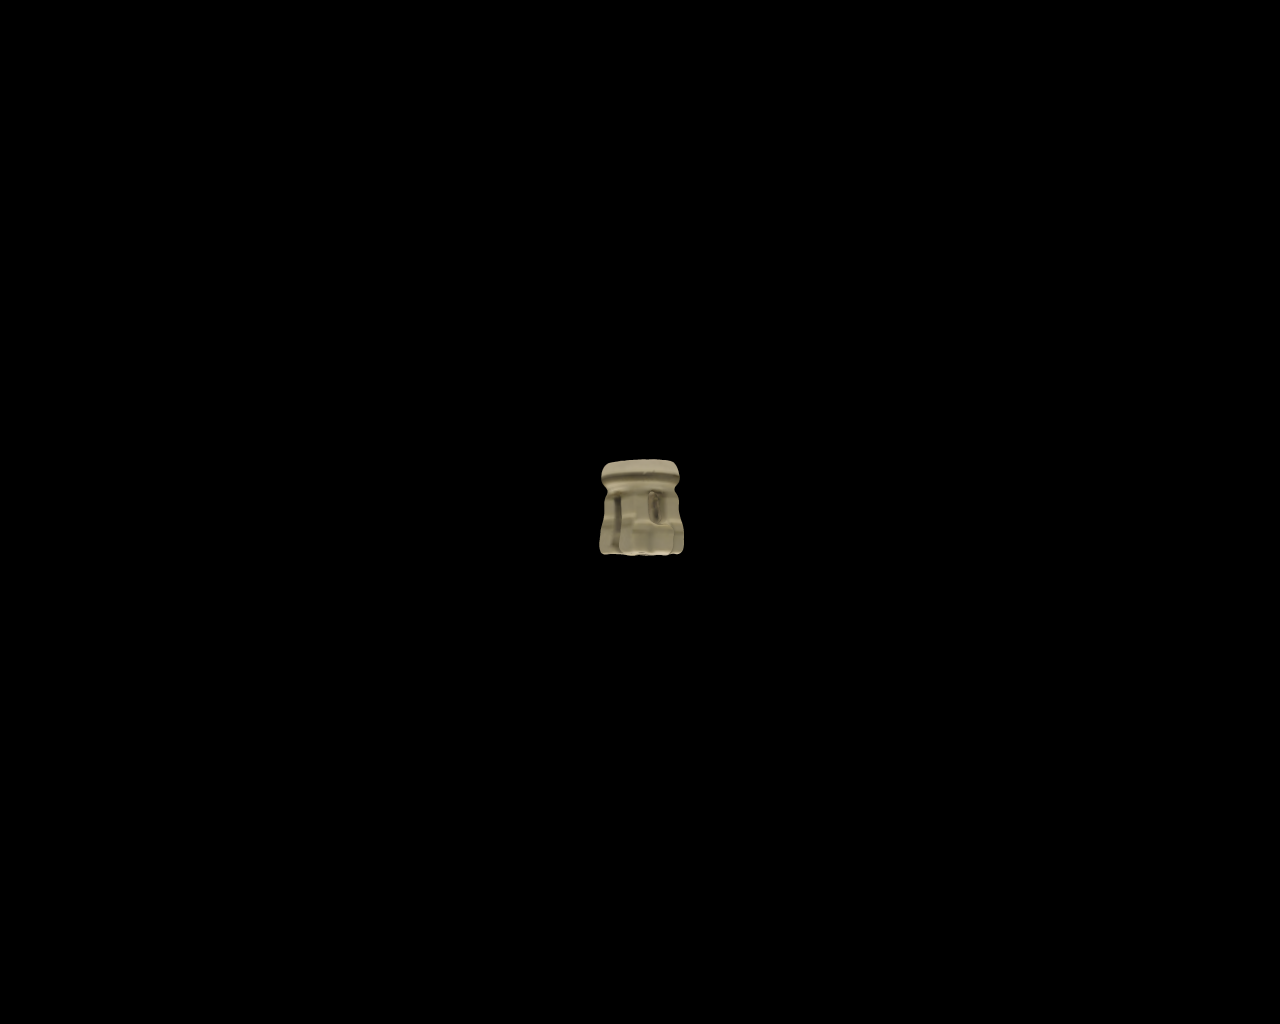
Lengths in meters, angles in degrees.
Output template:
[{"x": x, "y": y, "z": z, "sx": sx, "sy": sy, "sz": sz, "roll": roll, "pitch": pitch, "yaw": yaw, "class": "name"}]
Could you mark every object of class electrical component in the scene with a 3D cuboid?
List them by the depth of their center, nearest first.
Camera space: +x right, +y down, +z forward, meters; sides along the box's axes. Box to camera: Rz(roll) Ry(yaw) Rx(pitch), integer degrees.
[{"x": 0.001, "y": -0.003, "z": 0.650, "sx": 0.048, "sy": 0.055, "sz": 0.066, "roll": 3, "pitch": -5, "yaw": -32, "class": "electrical component"}]
